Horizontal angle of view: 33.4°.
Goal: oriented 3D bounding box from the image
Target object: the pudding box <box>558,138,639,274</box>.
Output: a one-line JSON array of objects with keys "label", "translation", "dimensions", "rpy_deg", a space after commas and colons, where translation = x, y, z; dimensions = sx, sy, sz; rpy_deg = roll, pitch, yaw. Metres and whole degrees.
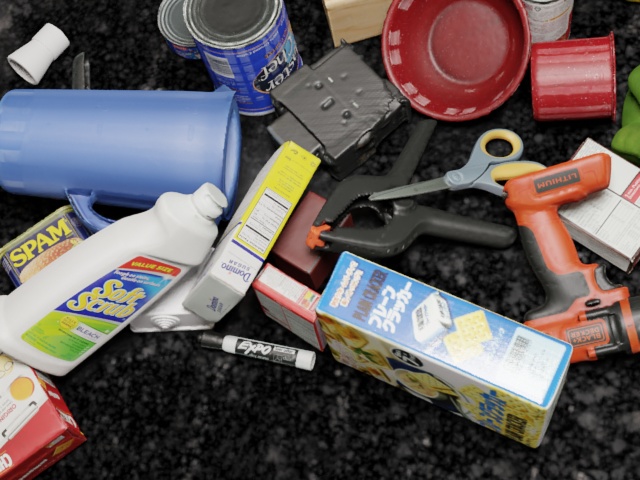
[{"label": "pudding box", "translation": [0.285, -0.035, 1.057], "dimensions": [0.114, 0.039, 0.090], "rpy_deg": [35, 79, 22]}]

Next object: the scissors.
[{"label": "scissors", "translation": [0.137, -0.075, 1.071], "dimensions": [0.201, 0.016, 0.096], "rpy_deg": [1, 53, -15]}]

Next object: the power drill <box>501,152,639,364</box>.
[{"label": "power drill", "translation": [0.258, 0.017, 0.998], "dimensions": [0.184, 0.057, 0.187], "rpy_deg": [-15, 81, 14]}]

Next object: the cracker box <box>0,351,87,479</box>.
[{"label": "cracker box", "translation": [-0.357, 0.156, 1.063], "dimensions": [0.164, 0.072, 0.214], "rpy_deg": [-35, 68, -5]}]

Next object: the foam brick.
[{"label": "foam brick", "translation": [-0.007, 0.001, 1.080], "dimensions": [0.051, 0.053, 0.078], "rpy_deg": [29, 73, 18]}]

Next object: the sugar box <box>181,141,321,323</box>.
[{"label": "sugar box", "translation": [-0.067, -0.008, 1.047], "dimensions": [0.048, 0.093, 0.176], "rpy_deg": [31, 59, -10]}]

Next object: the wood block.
[{"label": "wood block", "translation": [0.100, -0.296, 1.164], "dimensions": [0.206, 0.090, 0.091], "rpy_deg": [-15, 68, 2]}]

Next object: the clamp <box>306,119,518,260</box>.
[{"label": "clamp", "translation": [0.075, -0.041, 1.061], "dimensions": [0.209, 0.036, 0.165], "rpy_deg": [-14, 60, -23]}]

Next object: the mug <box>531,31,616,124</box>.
[{"label": "mug", "translation": [0.259, -0.170, 1.096], "dimensions": [0.081, 0.093, 0.117], "rpy_deg": [-2, 37, 13]}]

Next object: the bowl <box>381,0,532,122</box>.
[{"label": "bowl", "translation": [0.148, -0.207, 1.116], "dimensions": [0.162, 0.055, 0.162], "rpy_deg": [5, 103, 24]}]

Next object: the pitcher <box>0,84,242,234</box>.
[{"label": "pitcher", "translation": [-0.203, -0.084, 1.084], "dimensions": [0.243, 0.149, 0.145], "rpy_deg": [4, 110, 3]}]

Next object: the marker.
[{"label": "marker", "translation": [-0.065, 0.109, 1.064], "dimensions": [0.121, 0.020, 0.020], "rpy_deg": [10, 70, 13]}]

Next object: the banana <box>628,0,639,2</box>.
[{"label": "banana", "translation": [0.315, -0.297, 1.161], "dimensions": [0.198, 0.037, 0.069], "rpy_deg": [17, 56, 14]}]

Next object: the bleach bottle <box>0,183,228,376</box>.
[{"label": "bleach bottle", "translation": [-0.193, 0.028, 1.005], "dimensions": [0.251, 0.102, 0.068], "rpy_deg": [-38, 42, 19]}]

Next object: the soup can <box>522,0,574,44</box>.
[{"label": "soup can", "translation": [0.231, -0.248, 1.116], "dimensions": [0.068, 0.102, 0.068], "rpy_deg": [-3, 68, 8]}]

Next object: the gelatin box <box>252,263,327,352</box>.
[{"label": "gelatin box", "translation": [-0.023, 0.066, 1.037], "dimensions": [0.073, 0.089, 0.030], "rpy_deg": [31, 73, 19]}]

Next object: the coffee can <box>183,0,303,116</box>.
[{"label": "coffee can", "translation": [-0.078, -0.209, 1.128], "dimensions": [0.103, 0.140, 0.103], "rpy_deg": [-3, 68, 8]}]

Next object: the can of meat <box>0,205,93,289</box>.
[{"label": "can of meat", "translation": [-0.271, 0.028, 1.110], "dimensions": [0.102, 0.057, 0.084], "rpy_deg": [-35, 70, -6]}]

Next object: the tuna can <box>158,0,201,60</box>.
[{"label": "tuna can", "translation": [-0.139, -0.248, 1.212], "dimensions": [0.086, 0.033, 0.086], "rpy_deg": [-3, 68, 8]}]

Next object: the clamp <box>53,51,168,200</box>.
[{"label": "clamp", "translation": [-0.243, -0.119, 1.174], "dimensions": [0.120, 0.039, 0.171], "rpy_deg": [15, 78, 17]}]
